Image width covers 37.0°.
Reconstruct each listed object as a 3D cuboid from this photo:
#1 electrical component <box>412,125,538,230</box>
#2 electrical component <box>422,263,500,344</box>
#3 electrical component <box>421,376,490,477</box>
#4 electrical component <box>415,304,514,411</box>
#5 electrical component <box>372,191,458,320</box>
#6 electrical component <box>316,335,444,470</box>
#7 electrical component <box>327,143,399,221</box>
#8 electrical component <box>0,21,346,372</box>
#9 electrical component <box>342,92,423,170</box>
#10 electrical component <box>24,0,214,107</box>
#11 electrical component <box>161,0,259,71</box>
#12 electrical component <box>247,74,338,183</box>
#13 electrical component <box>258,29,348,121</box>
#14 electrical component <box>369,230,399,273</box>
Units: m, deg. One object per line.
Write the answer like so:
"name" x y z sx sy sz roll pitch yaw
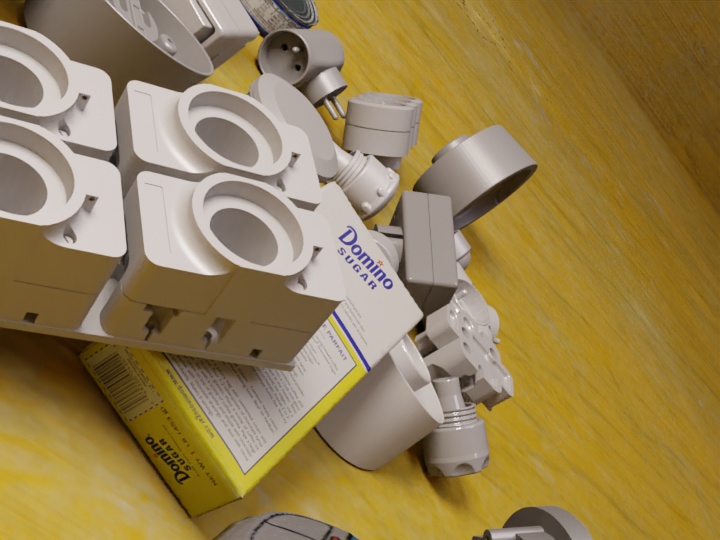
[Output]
"electrical component" 0.097 -0.085 0.958 0.060 0.108 0.108 55 22 10
"electrical component" 0.081 0.040 0.832 0.079 0.044 0.077 20 42 -43
"electrical component" 0.060 0.101 0.700 0.043 0.043 0.062 -8 89 -66
"electrical component" 0.060 0.069 0.741 0.078 0.057 0.058 48 25 -22
"electrical component" 0.027 -0.013 0.784 0.076 0.047 0.083 7 53 -11
"electrical component" 0.006 0.067 0.655 0.099 0.064 0.099 57 9 -14
"electrical component" -0.005 -0.070 0.807 0.062 0.048 0.048 42 26 -14
"electrical component" -0.104 -0.031 0.442 0.186 0.060 0.105 12 46 -31
"electrical component" 0.017 -0.103 0.881 0.138 0.052 0.073 -58 156 -76
"electrical component" -0.133 -0.133 0.595 0.099 0.064 0.099 45 25 -28
"electrical component" -0.121 -0.169 0.671 0.096 0.062 0.061 58 22 0
"electrical component" -0.056 -0.084 0.710 0.080 0.051 0.080 45 25 -28
"electrical component" -0.036 -0.152 0.847 0.079 0.044 0.077 58 22 0
"electrical component" 0.000 0.000 0.723 0.045 0.045 0.055 55 22 -7
